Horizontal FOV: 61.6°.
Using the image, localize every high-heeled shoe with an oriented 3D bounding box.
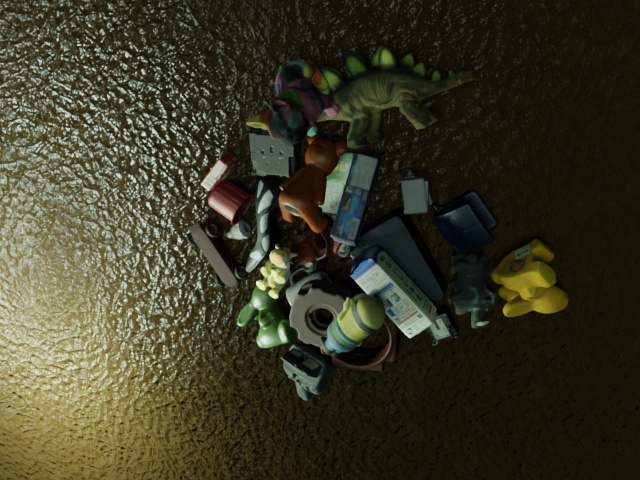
[{"bbox_3d":[-0.158,-0.038,1.346,0.145,0.086,0.248,43,115,5],"label":"high-heeled shoe"}]

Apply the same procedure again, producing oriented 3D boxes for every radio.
[{"bbox_3d":[0.193,0.052,1.278,0.131,0.073,0.229,-27,100,25],"label":"radio"}]

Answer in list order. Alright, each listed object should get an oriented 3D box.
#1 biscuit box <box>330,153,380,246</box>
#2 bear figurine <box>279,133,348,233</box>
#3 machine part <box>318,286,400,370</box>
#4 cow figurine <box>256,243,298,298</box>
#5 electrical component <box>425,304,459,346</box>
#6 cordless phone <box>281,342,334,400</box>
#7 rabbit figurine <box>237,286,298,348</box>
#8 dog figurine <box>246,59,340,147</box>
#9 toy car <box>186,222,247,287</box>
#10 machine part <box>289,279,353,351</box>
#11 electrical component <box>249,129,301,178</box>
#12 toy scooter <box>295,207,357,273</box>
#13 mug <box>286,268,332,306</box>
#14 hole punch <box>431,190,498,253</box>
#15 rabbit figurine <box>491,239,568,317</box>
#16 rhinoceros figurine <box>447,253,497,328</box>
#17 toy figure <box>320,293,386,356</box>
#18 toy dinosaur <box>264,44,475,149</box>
[{"bbox_3d":[0.081,-0.089,1.212,0.059,0.063,0.202,16,85,9],"label":"biscuit box"},{"bbox_3d":[-0.013,-0.136,1.226,0.120,0.196,0.131,19,159,24],"label":"bear figurine"},{"bbox_3d":[0.101,0.226,1.366,0.201,0.087,0.201,4,110,15],"label":"machine part"},{"bbox_3d":[-0.097,0.063,1.330,0.068,0.098,0.167,31,140,5],"label":"cow figurine"},{"bbox_3d":[0.285,0.194,1.319,0.075,0.048,0.119,-29,100,24],"label":"electrical component"},{"bbox_3d":[-0.030,0.382,1.453,0.147,0.089,0.184,23,130,40],"label":"cordless phone"},{"bbox_3d":[-0.132,0.191,1.425,0.159,0.121,0.170,-19,86,29],"label":"rabbit figurine"},{"bbox_3d":[-0.066,-0.276,1.075,0.108,0.219,0.191,-30,85,33],"label":"dog figurine"},{"bbox_3d":[-0.272,0.037,1.419,0.089,0.053,0.202,-23,107,34],"label":"toy car"},{"bbox_3d":[0.011,0.182,1.297,0.180,0.056,0.179,6,111,15],"label":"machine part"},{"bbox_3d":[-0.105,-0.217,1.268,0.115,0.058,0.134,3,112,13],"label":"electrical component"},{"bbox_3d":[-0.003,-0.004,1.301,0.184,0.075,0.135,-26,95,42],"label":"toy scooter"},{"bbox_3d":[-0.026,0.118,1.373,0.107,0.080,0.110,-36,61,20],"label":"mug"},{"bbox_3d":[0.323,-0.033,1.199,0.116,0.092,0.142,-33,102,29],"label":"hole punch"},{"bbox_3d":[0.476,0.111,1.198,0.173,0.122,0.162,38,121,-22],"label":"rabbit figurine"},{"bbox_3d":[0.355,0.117,1.257,0.112,0.073,0.190,-3,113,13],"label":"rhinoceros figurine"},{"bbox_3d":[0.076,0.194,1.204,0.180,0.082,0.089,-52,61,25],"label":"toy figure"},{"bbox_3d":[0.092,-0.304,1.155,0.472,0.105,0.198,-11,100,25],"label":"toy dinosaur"}]
